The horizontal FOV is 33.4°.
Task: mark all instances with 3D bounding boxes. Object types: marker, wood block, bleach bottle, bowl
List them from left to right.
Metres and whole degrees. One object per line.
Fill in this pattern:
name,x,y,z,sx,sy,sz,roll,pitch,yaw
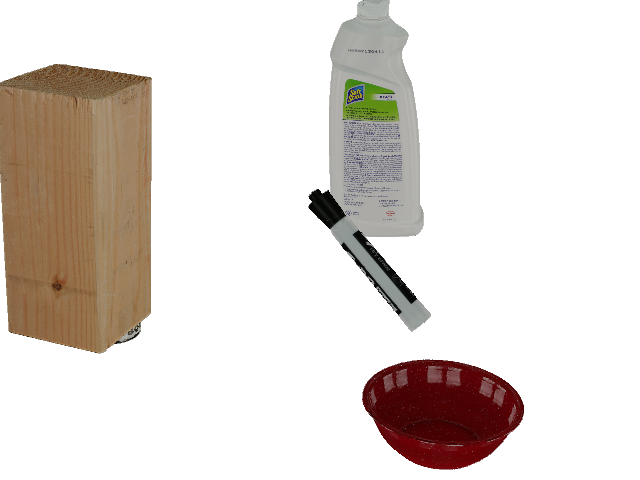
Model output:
wood block,-0.194,-0.028,0.855,0.091,0.206,0.090,11,23,16
marker,0.033,0.012,0.755,0.020,0.121,0.020,-39,-5,-4
bleach bottle,0.060,-0.127,1.090,0.102,0.251,0.068,0,30,0
bowl,0.122,0.183,1.078,0.162,0.055,0.162,1,23,-1

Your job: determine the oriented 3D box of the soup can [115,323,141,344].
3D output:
soup can,-0.221,0.049,1.115,0.068,0.102,0.068,3,23,-1
